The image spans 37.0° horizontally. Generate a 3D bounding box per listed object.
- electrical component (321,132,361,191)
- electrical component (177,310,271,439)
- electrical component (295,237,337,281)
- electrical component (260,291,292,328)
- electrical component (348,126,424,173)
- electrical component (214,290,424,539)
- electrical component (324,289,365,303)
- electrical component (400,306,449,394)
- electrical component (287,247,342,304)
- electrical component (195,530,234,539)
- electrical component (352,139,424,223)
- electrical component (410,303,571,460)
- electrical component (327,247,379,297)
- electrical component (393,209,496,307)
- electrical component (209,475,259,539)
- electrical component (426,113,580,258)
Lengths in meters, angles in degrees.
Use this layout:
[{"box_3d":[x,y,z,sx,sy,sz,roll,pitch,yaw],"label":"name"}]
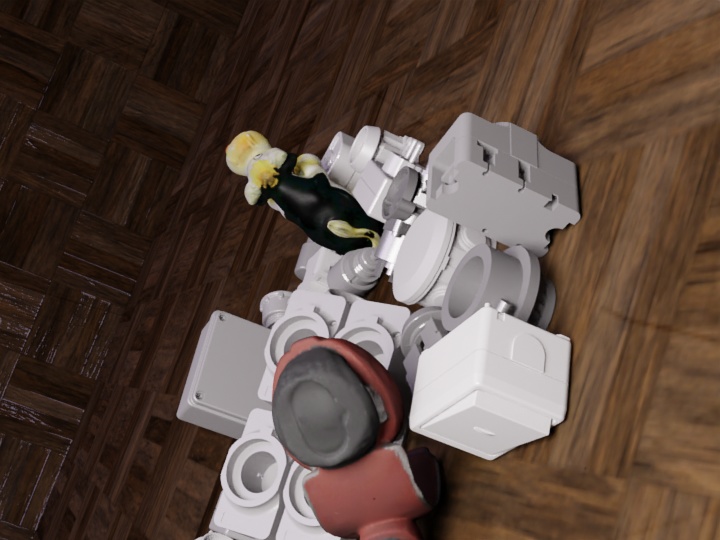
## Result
[{"box_3d":[-0.016,-0.088,1.125,0.095,0.059,0.053,-59,19,26],"label":"electrical component"},{"box_3d":[-0.117,0.112,1.091,0.056,0.109,0.108,-46,26,54],"label":"electrical component"},{"box_3d":[-0.043,-0.020,1.153,0.040,0.040,0.078,-35,35,60],"label":"electrical component"},{"box_3d":[-0.086,0.057,1.182,0.048,0.048,0.062,-52,29,40],"label":"electrical component"},{"box_3d":[0.022,-0.110,1.045,0.066,0.055,0.048,-53,21,38],"label":"electrical component"},{"box_3d":[-0.026,0.114,0.797,0.105,0.060,0.186,9,71,30],"label":"electrical component"},{"box_3d":[-0.016,0.053,0.947,0.057,0.058,0.078,-67,17,10],"label":"electrical component"},{"box_3d":[0.055,0.057,0.745,0.066,0.048,0.055,-60,26,23],"label":"electrical component"},{"box_3d":[-0.036,0.015,1.087,0.081,0.042,0.063,-41,27,54],"label":"electrical component"},{"box_3d":[-0.153,0.293,1.072,0.077,0.044,0.079,-61,18,20],"label":"electrical component"},{"box_3d":[0.036,-0.084,0.984,0.075,0.047,0.083,-62,17,11],"label":"electrical component"},{"box_3d":[0.073,0.074,0.639,0.096,0.062,0.061,-45,28,52],"label":"electrical component"},{"box_3d":[0.000,0.000,0.996,0.078,0.040,0.040,-43,29,54],"label":"electrical component"},{"box_3d":[0.062,-0.007,0.797,0.080,0.051,0.080,-56,20,32],"label":"electrical component"},{"box_3d":[-0.101,0.215,1.009,0.066,0.047,0.076,-20,49,68],"label":"electrical component"},{"box_3d":[0.093,-0.057,0.700,0.050,0.089,0.055,-51,23,43],"label":"electrical component"}]
